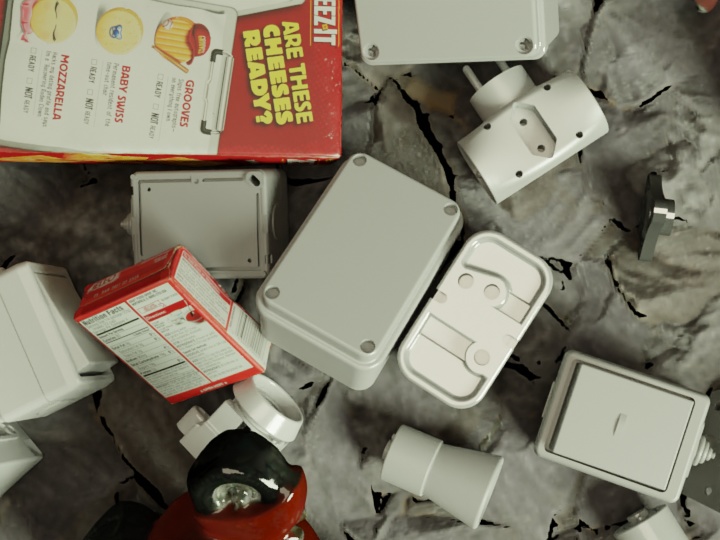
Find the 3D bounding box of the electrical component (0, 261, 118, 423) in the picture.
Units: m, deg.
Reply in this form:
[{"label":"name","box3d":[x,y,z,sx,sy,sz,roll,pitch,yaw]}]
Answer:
[{"label":"electrical component","box3d":[-0.195,0.035,0.646,0.061,0.062,0.096,-26,83,5]}]

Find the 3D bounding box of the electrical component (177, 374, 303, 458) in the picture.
[{"label":"electrical component","box3d":[-0.067,0.095,0.635,0.066,0.048,0.055,45,100,8]}]

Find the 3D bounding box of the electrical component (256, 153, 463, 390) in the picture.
[{"label":"electrical component","box3d":[0.000,0.000,0.608,0.078,0.057,0.113,29,68,8]}]

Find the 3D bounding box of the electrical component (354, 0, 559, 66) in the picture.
[{"label":"electrical component","box3d":[0.052,-0.174,0.602,0.109,0.056,0.108,2,115,22]}]

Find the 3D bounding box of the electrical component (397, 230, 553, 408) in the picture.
[{"label":"electrical component","box3d":[0.066,0.029,0.615,0.054,0.059,0.095,33,90,8]}]

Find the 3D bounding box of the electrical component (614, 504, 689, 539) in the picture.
[{"label":"electrical component","box3d":[0.173,0.165,0.603,0.044,0.044,0.065,-31,78,4]}]

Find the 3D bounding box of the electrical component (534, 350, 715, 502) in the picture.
[{"label":"electrical component","box3d":[0.151,0.088,0.597,0.096,0.061,0.061,18,89,11]}]

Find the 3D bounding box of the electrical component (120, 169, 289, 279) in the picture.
[{"label":"electrical component","box3d":[-0.092,-0.028,0.637,0.096,0.061,0.061,0,96,11]}]

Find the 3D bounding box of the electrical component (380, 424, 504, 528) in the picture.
[{"label":"electrical component","box3d":[0.045,0.116,0.622,0.065,0.044,0.044,21,89,13]}]

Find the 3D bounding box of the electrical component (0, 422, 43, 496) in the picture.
[{"label":"electrical component","box3d":[-0.255,0.090,0.627,0.056,0.108,0.108,-42,82,0]}]

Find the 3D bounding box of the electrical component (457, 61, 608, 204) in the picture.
[{"label":"electrical component","box3d":[0.091,-0.092,0.629,0.077,0.043,0.079,-33,83,4]}]
